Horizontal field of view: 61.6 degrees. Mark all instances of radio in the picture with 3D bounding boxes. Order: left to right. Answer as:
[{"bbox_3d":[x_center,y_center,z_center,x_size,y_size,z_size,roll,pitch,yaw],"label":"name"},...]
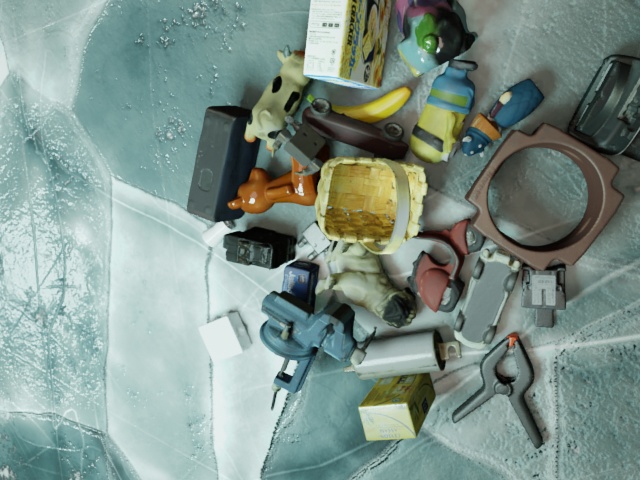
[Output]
[{"bbox_3d":[-0.191,-0.152,1.089,0.073,0.131,0.229,19,107,18],"label":"radio"}]

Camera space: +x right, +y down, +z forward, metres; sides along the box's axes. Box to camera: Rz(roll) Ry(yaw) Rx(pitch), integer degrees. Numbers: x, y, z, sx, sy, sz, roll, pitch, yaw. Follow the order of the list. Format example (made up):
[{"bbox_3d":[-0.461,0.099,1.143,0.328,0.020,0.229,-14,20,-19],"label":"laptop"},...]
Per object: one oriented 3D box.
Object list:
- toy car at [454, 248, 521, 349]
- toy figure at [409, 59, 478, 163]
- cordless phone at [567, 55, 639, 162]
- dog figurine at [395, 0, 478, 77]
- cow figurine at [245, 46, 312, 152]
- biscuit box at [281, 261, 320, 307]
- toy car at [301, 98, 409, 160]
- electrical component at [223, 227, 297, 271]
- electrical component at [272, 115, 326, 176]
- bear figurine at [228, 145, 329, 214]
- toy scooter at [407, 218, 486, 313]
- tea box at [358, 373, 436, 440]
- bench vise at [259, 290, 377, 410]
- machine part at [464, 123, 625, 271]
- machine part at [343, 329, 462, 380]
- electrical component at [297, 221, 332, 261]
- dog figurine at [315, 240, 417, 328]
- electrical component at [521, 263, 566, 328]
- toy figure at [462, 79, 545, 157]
[{"bbox_3d":[0.295,0.106,0.957,0.074,0.056,0.201,21,118,18],"label":"toy car"},{"bbox_3d":[0.214,-0.220,0.927,0.089,0.082,0.180,23,113,29],"label":"toy figure"},{"bbox_3d":[0.497,-0.188,0.821,0.184,0.089,0.146,24,110,5],"label":"cordless phone"},{"bbox_3d":[0.157,-0.391,0.871,0.108,0.191,0.219,-23,106,32],"label":"dog figurine"},{"bbox_3d":[-0.069,-0.275,1.008,0.085,0.127,0.195,30,76,-3],"label":"cow figurine"},{"bbox_3d":[-0.048,0.146,1.122,0.059,0.063,0.202,11,105,20],"label":"biscuit box"},{"bbox_3d":[0.064,-0.198,0.980,0.202,0.053,0.089,18,149,4],"label":"toy car"},{"bbox_3d":[-0.130,0.014,1.104,0.134,0.115,0.058,12,103,19],"label":"electrical component"},{"bbox_3d":[-0.036,-0.161,0.943,0.102,0.078,0.045,36,144,-13],"label":"electrical component"},{"bbox_3d":[-0.084,-0.118,1.060,0.196,0.120,0.131,0,97,29],"label":"bear figurine"},{"bbox_3d":[0.211,0.036,0.981,0.135,0.075,0.183,23,105,17],"label":"toy scooter"},{"bbox_3d":[0.149,0.303,1.007,0.098,0.169,0.068,-14,95,27],"label":"tea box"},{"bbox_3d":[-0.028,0.211,1.032,0.224,0.129,0.240,24,115,4],"label":"bench vise"},{"bbox_3d":[0.356,-0.069,0.870,0.201,0.087,0.201,34,102,7],"label":"machine part"},{"bbox_3d":[0.152,0.223,1.042,0.243,0.079,0.079,-15,94,26],"label":"machine part"},{"bbox_3d":[-0.002,-0.003,1.095,0.094,0.021,0.063,-42,83,23],"label":"electrical component"},{"bbox_3d":[0.107,0.065,1.037,0.190,0.121,0.172,20,84,-10],"label":"dog figurine"},{"bbox_3d":[0.387,0.098,0.931,0.075,0.048,0.119,4,100,24],"label":"electrical component"},{"bbox_3d":[0.301,-0.201,0.903,0.154,0.058,0.064,-40,103,22],"label":"toy figure"}]
